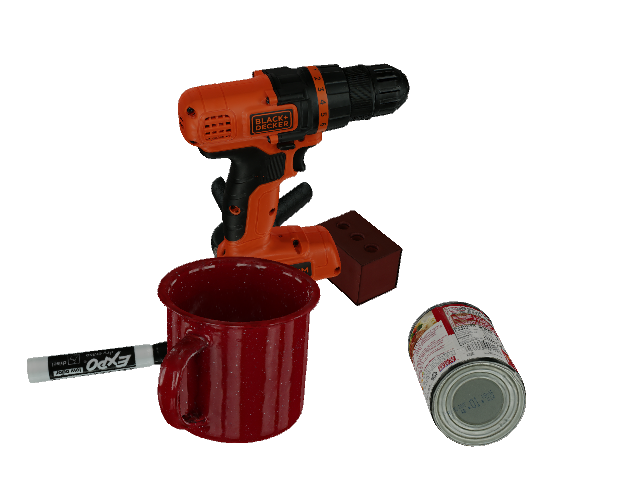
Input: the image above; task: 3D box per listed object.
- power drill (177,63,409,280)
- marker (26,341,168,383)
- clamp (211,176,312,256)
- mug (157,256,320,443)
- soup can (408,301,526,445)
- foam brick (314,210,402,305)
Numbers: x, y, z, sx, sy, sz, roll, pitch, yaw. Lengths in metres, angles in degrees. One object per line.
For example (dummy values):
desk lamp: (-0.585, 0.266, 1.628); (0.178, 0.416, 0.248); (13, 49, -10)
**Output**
power drill: (-0.020, -0.053, 0.866); (0.184, 0.188, 0.057); (-9, 36, -13)
marker: (-0.158, 0.090, 0.803); (0.121, 0.020, 0.020); (-7, 1, -8)
clamp: (-0.069, -0.018, 1.215); (0.120, 0.039, 0.171); (-6, 42, 5)
mug: (-0.054, 0.068, 0.615); (0.093, 0.081, 0.117); (14, 25, 23)
soup can: (0.104, 0.093, 0.765); (0.068, 0.068, 0.102); (0, 19, -4)
foam brick: (0.034, 0.016, 1.042); (0.052, 0.051, 0.078); (-23, 45, -31)
